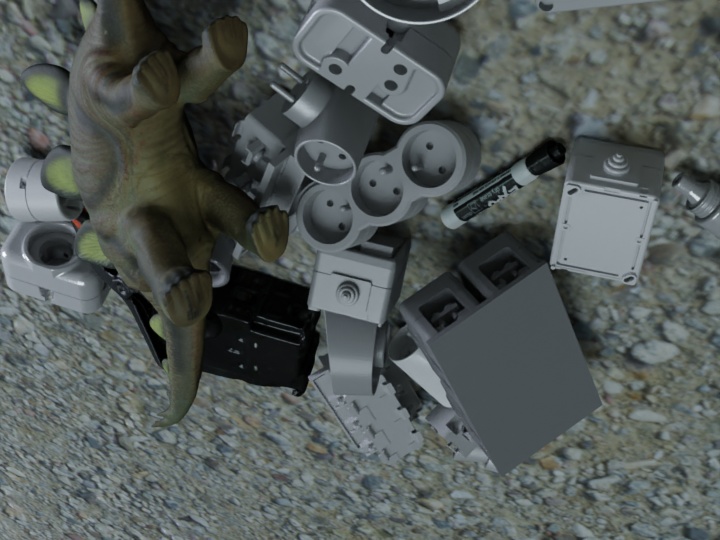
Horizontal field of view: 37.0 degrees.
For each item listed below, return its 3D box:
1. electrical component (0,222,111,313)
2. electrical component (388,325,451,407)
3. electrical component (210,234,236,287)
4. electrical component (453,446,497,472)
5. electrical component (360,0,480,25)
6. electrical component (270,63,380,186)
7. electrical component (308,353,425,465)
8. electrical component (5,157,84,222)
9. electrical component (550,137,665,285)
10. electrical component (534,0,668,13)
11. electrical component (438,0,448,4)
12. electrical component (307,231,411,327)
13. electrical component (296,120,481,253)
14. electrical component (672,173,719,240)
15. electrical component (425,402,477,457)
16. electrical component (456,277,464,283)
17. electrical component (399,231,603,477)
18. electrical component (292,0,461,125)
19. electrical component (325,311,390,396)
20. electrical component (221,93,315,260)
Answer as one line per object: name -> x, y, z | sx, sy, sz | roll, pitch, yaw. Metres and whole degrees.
electrical component -> -0.281, -0.006, 0.999 | 0.095, 0.053, 0.059 | 18, 144, 3
electrical component -> 0.079, 0.079, 0.954 | 0.079, 0.043, 0.077 | -25, 126, 34
electrical component -> -0.122, -0.020, 0.907 | 0.045, 0.055, 0.045 | 13, 144, 10
electrical component -> 0.123, 0.172, 1.053 | 0.055, 0.045, 0.045 | 16, 144, 4
electrical component -> 0.033, -0.185, 0.582 | 0.099, 0.064, 0.099 | 1, 120, 2
electrical component -> -0.026, -0.109, 0.728 | 0.079, 0.077, 0.043 | 35, 142, -20
electrical component -> 0.013, 0.125, 1.017 | 0.079, 0.063, 0.121 | -31, 133, -2
electrical component -> -0.266, -0.067, 0.914 | 0.047, 0.055, 0.055 | 3, 141, 16
electrical component -> 0.170, -0.048, 0.737 | 0.062, 0.061, 0.096 | 12, 136, 11
electrical component -> 0.142, -0.186, 0.567 | 0.113, 0.057, 0.078 | 0, 140, 25
electrical component -> 0.040, -0.189, 0.623 | 0.040, 0.040, 0.078 | -17, 131, 39
electrical component -> 0.000, 0.000, 0.839 | 0.062, 0.096, 0.061 | 14, 107, 8
electrical component -> 0.026, -0.061, 0.778 | 0.138, 0.074, 0.052 | -28, 87, 24
electrical component -> 0.238, -0.045, 0.726 | 0.061, 0.035, 0.035 | 31, 143, -11
electrical component -> 0.098, 0.133, 0.988 | 0.042, 0.064, 0.081 | 45, 179, -29
electrical component -> 0.090, 0.035, 0.894 | 0.040, 0.040, 0.078 | -2, 139, 27
electrical component -> 0.114, 0.068, 0.860 | 0.105, 0.060, 0.186 | -34, 132, -5
electrical component -> 0.013, -0.145, 0.677 | 0.095, 0.059, 0.054 | 31, 143, -15
electrical component -> -0.008, 0.059, 0.927 | 0.064, 0.099, 0.099 | 7, 143, 7
electrical component -> -0.065, -0.071, 0.805 | 0.063, 0.079, 0.121 | 41, 144, 8
